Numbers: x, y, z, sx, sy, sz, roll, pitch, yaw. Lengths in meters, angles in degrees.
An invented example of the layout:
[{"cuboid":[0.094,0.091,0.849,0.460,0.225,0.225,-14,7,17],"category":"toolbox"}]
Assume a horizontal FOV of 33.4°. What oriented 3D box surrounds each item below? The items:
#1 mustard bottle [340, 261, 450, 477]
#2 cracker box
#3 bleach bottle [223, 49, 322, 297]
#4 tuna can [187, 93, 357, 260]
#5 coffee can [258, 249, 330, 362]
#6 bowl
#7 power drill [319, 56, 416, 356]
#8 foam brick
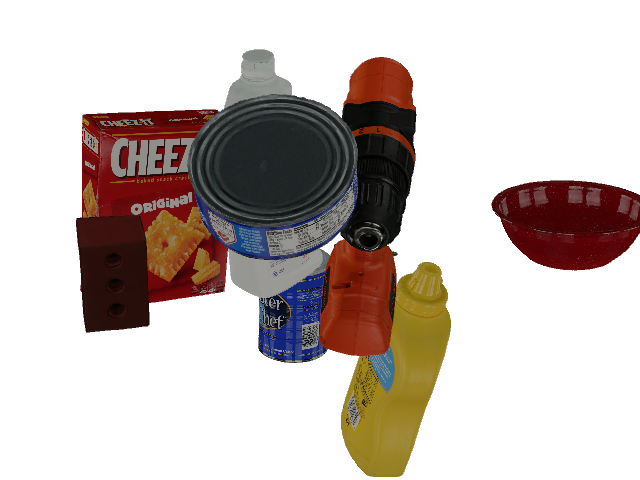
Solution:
[{"cuboid":[0.065,0.098,0.876,0.058,0.192,0.096,5,36,-13],"category":"mustard bottle"},{"cuboid":[-0.186,-0.036,1.220,0.163,0.214,0.072,-6,25,-29],"category":"cracker box"},{"cuboid":[-0.049,-0.070,1.053,0.068,0.251,0.102,25,42,33],"category":"bleach bottle"},{"cuboid":[-0.023,-0.033,0.547,0.086,0.086,0.034,0,-36,4],"category":"tuna can"},{"cuboid":[-0.038,0.089,1.523,0.103,0.140,0.103,1,22,-1],"category":"coffee can"},{"cuboid":[0.257,-0.012,1.098,0.162,0.055,0.162,-2,22,1],"category":"bowl"},{"cuboid":[0.033,-0.008,0.745,0.057,0.188,0.184,8,41,2],"category":"power drill"},{"cuboid":[-0.165,0.025,0.851,0.053,0.078,0.051,-5,26,-13],"category":"foam brick"}]
